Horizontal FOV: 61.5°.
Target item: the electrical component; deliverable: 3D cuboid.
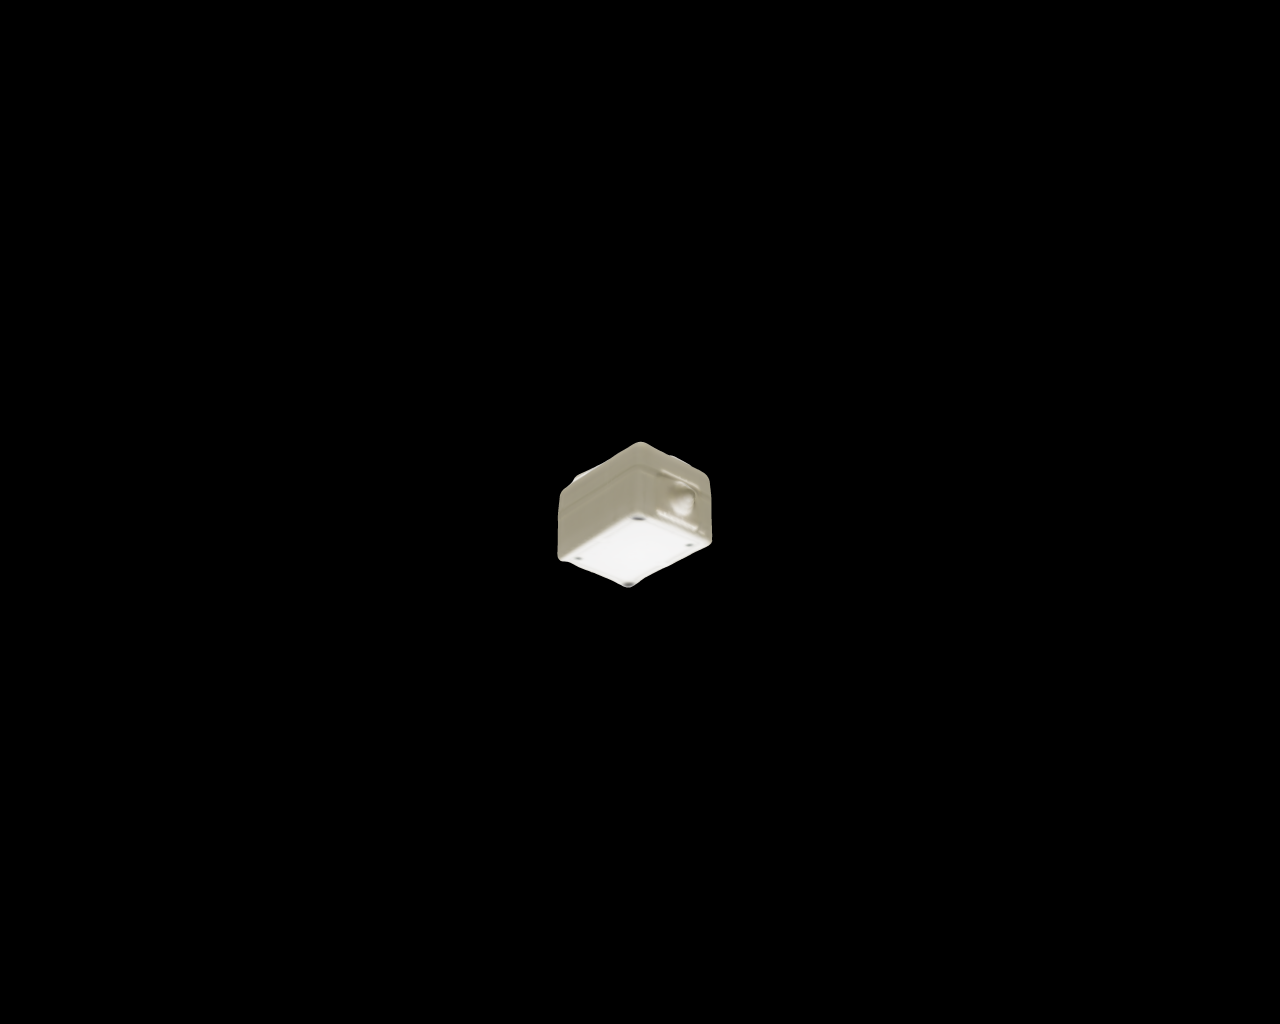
[{"bbox_3d":[0.001,-0.003,0.650,0.062,0.061,0.096,24,-38,-34],"label":"electrical component"}]
